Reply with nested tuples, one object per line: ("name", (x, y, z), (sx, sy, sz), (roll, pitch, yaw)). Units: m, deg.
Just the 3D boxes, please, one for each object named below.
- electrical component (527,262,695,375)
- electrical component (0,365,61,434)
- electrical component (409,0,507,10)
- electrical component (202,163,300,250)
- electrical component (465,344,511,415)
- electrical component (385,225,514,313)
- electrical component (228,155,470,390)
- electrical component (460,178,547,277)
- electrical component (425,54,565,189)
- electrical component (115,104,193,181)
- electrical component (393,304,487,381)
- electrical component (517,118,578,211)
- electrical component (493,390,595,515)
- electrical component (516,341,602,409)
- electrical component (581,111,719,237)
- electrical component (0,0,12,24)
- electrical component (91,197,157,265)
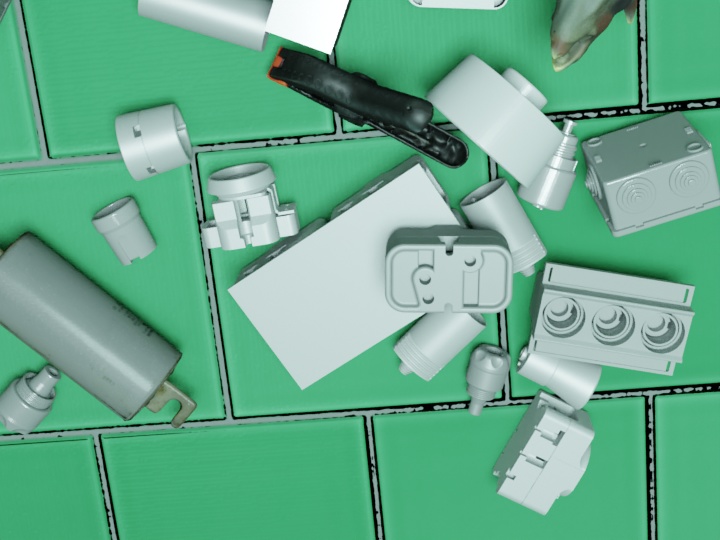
("electrical component", (0.205, 0.036, 0.894), (0.121, 0.063, 0.078), (9, 107, 0))
("electrical component", (-0.290, 0.111, 0.950), (0.043, 0.043, 0.062), (41, 103, -9))
("electrical component", (0.076, -0.256, 0.814), (0.078, 0.057, 0.113), (2, 107, 2))
("electrical component", (-0.093, -0.054, 0.884), (0.078, 0.058, 0.057), (-9, 109, 5))
("electrical component", (0.107, 0.097, 0.932), (0.035, 0.035, 0.061), (14, 109, -2))
("electrical component", (0.067, -0.001, 0.826), (0.095, 0.059, 0.053), (0, 107, 3))
("electrical component", (0.000, 0.000, 0.894), (0.186, 0.060, 0.105), (-33, 103, 11))
("electrical component", (0.121, -0.030, 0.888), (0.043, 0.043, 0.081), (-29, 104, 11))
("electrical component", (0.110, -0.121, 0.831), (0.108, 0.108, 0.060), (40, 99, -9))
("electrical component", (-0.166, -0.105, 0.874), (0.047, 0.055, 0.055), (-15, 106, 3))
("electrical component", (0.064, 0.060, 0.918), (0.043, 0.043, 0.081), (43, 104, -10))
("electrical component", (0.157, -0.084, 0.872), (0.040, 0.040, 0.078), (18, 107, -3))
("electrical component", (0.163, 0.161, 0.940), (0.056, 0.050, 0.089), (26, 107, -5))
("electrical component", (0.168, 0.086, 0.923), (0.065, 0.044, 0.044), (27, 106, -1))
("electrical component", (0.226, -0.078, 0.841), (0.100, 0.099, 0.048), (-18, 118, 7))
("electrical component", (-0.318, -0.253, 0.831), (0.105, 0.060, 0.186), (30, 106, -6))
("electrical component", (-0.197, -0.032, 0.905), (0.040, 0.040, 0.046), (-24, 111, 9))
